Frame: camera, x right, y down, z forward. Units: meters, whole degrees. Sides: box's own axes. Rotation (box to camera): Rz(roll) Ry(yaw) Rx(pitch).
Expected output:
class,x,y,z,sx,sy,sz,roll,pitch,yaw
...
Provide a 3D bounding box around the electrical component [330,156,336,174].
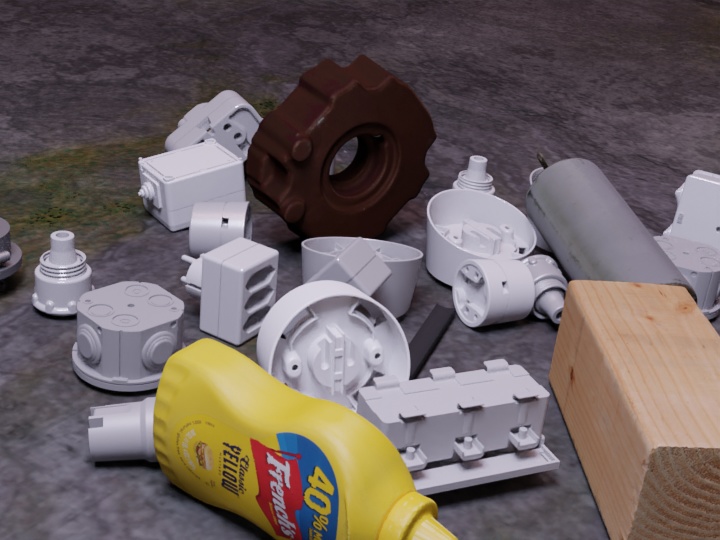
class,x,y,z,sx,sy,sz,roll,pitch,yaw
electrical component,-0.046,-0.124,1.104,0.043,0.081,0.043,5,26,-3

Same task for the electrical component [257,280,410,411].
class,x,y,z,sx,sy,sz,roll,pitch,yaw
electrical component,-0.019,0.059,0.722,0.099,0.099,0.064,-4,22,-21

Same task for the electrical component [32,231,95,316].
class,x,y,z,sx,sy,sz,roll,pitch,yaw
electrical component,-0.228,0.001,0.826,0.048,0.062,0.048,5,26,-2

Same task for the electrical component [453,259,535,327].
class,x,y,z,sx,sy,sz,roll,pitch,yaw
electrical component,0.110,0.018,0.881,0.047,0.055,0.055,-3,27,-27

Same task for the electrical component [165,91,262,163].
class,x,y,z,sx,sy,sz,roll,pitch,yaw
electrical component,-0.147,-0.134,1.091,0.095,0.053,0.059,-41,37,-3

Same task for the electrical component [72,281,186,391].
class,x,y,z,sx,sy,sz,roll,pitch,yaw
electrical component,-0.162,0.047,0.760,0.080,0.051,0.080,5,26,-3

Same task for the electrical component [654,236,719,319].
class,x,y,z,sx,sy,sz,roll,pitch,yaw
electrical component,0.280,0.008,0.943,0.080,0.051,0.080,5,26,-3

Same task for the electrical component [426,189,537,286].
class,x,y,z,sx,sy,sz,roll,pitch,yaw
electrical component,0.105,-0.024,0.953,0.099,0.064,0.099,5,26,-2

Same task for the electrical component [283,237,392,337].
class,x,y,z,sx,sy,sz,roll,pitch,yaw
electrical component,-0.010,0.033,0.810,0.075,0.083,0.047,49,32,-2

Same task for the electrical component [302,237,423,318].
class,x,y,z,sx,sy,sz,roll,pitch,yaw
electrical component,0.000,0.000,0.879,0.099,0.064,0.099,5,25,-3

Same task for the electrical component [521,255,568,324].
class,x,y,z,sx,sy,sz,roll,pitch,yaw
electrical component,0.155,0.020,0.898,0.048,0.048,0.062,-3,34,-19

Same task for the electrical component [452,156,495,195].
class,x,y,z,sx,sy,sz,roll,pitch,yaw
electrical component,0.114,-0.083,1.078,0.043,0.062,0.043,6,26,-3

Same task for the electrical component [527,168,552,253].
class,x,y,z,sx,sy,sz,roll,pitch,yaw
electrical component,0.208,-0.053,1.037,0.099,0.064,0.099,5,26,-3

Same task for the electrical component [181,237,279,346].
class,x,y,z,sx,sy,sz,roll,pitch,yaw
electrical component,-0.108,0.010,0.832,0.077,0.065,0.047,20,29,26

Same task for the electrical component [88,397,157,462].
class,x,y,z,sx,sy,sz,roll,pitch,yaw
electrical component,-0.143,0.100,0.670,0.046,0.040,0.040,-4,27,-6

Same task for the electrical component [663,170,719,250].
class,x,y,z,sx,sy,sz,roll,pitch,yaw
electrical component,0.338,-0.039,1.002,0.100,0.099,0.048,20,16,25

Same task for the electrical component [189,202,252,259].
class,x,y,z,sx,sy,sz,roll,pitch,yaw
electrical component,-0.120,-0.033,0.932,0.047,0.055,0.055,3,26,1

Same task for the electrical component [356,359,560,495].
class,x,y,z,sx,sy,sz,roll,pitch,yaw
electrical component,0.057,0.101,0.686,0.121,0.063,0.078,-6,28,-24

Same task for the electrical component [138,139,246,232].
class,x,y,z,sx,sy,sz,roll,pitch,yaw
electrical component,-0.162,-0.075,1.008,0.096,0.061,0.062,-20,36,-29
